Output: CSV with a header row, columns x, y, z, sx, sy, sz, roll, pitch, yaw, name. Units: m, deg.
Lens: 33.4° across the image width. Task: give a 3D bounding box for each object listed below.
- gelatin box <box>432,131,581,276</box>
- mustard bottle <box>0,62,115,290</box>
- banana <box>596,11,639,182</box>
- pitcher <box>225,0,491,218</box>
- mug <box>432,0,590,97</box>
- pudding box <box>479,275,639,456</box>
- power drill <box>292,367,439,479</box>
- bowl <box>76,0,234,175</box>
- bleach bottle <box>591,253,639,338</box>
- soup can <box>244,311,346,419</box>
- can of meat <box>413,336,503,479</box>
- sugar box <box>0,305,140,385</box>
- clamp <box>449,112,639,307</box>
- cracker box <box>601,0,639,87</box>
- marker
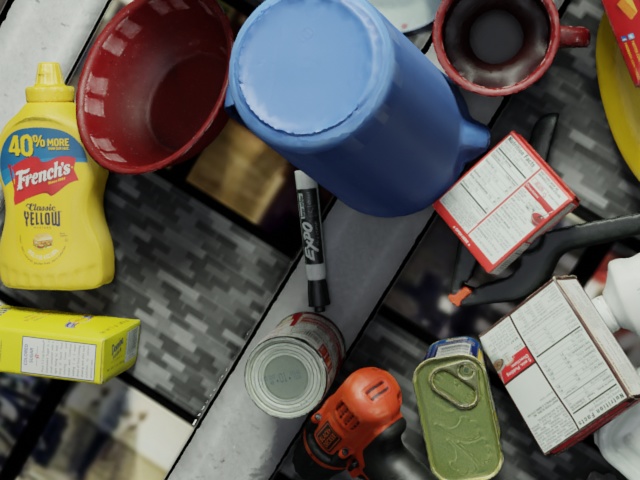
x,y,z,sx,sy,sz,roll,pitch,yaw,name
0.144,-0.028,0.829,0.089,0.030,0.073,-43,69,14,gelatin box
-0.227,-0.055,0.911,0.096,0.058,0.191,1,96,13,mustard bottle
0.247,-0.110,0.816,0.037,0.070,0.198,-7,88,-33,banana
0.015,-0.095,0.765,0.149,0.242,0.145,-39,75,10,pitcher
0.148,-0.156,0.820,0.117,0.081,0.093,0,96,10,mug
0.187,0.097,0.831,0.090,0.039,0.113,-43,63,31,pudding box
0.057,0.204,0.832,0.057,0.185,0.188,-33,75,-29,power drill
-0.121,-0.122,0.866,0.162,0.055,0.162,-11,69,30,bowl
0.315,-0.004,0.820,0.251,0.068,0.102,-31,89,15,bleach bottle
-0.019,0.100,0.870,0.068,0.102,0.068,1,97,9,soup can
0.113,0.133,0.859,0.057,0.084,0.102,-11,95,12,can of meat
-0.252,0.085,0.914,0.176,0.093,0.048,8,96,8,sugar box
0.177,-0.002,0.853,0.120,0.039,0.171,40,104,17,clamp
0.286,-0.220,0.713,0.214,0.072,0.164,-20,106,24,cracker box
-0.006,0.001,0.898,0.020,0.020,0.121,-5,95,10,marker
